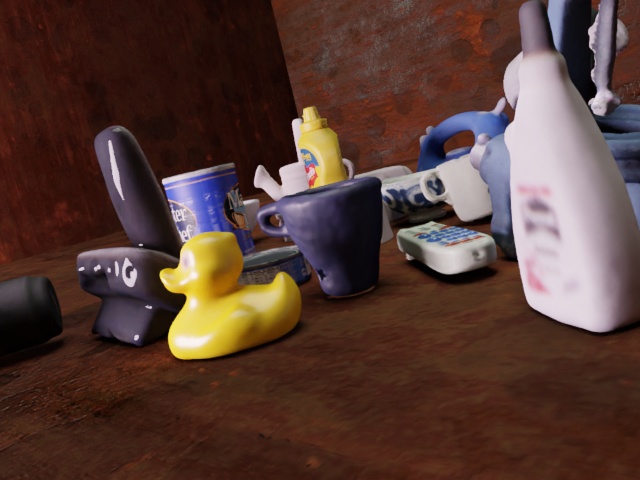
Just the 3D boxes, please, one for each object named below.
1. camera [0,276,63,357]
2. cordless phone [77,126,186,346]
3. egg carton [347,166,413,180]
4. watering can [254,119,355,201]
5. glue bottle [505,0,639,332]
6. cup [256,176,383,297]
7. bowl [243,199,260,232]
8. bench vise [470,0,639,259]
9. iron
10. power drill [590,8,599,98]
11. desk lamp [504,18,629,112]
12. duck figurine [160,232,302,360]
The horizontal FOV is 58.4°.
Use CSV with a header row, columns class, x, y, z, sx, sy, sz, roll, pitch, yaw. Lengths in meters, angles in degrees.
class,x,y,z,sx,sy,sz,roll,pitch,yaw
camera,-0.320,0.073,0.527,0.137,0.101,0.143,-16,9,-17
cordless phone,-0.176,-0.006,0.531,0.147,0.185,0.094,-6,11,43
egg carton,0.106,-0.097,1.099,0.150,0.069,0.107,-16,8,-15
watering can,-0.029,-0.119,1.029,0.173,0.194,0.100,-16,9,-18
glue bottle,0.129,-0.041,0.311,0.037,0.173,0.078,-15,9,-13
cup,0.005,0.002,0.500,0.117,0.095,0.092,-11,9,20
bowl,-0.180,-0.018,1.007,0.167,0.075,0.167,-13,8,2
bench vise,0.174,-0.092,0.418,0.122,0.220,0.206,-21,11,-41
iron,0.225,-0.139,0.934,0.119,0.141,0.257,-18,9,-30
power drill,0.269,-0.133,0.582,0.075,0.208,0.230,-8,10,32
desk lamp,0.369,-0.192,0.807,0.118,0.213,0.203,-16,9,-17
duck figurine,-0.070,0.035,0.429,0.104,0.086,0.077,-13,8,4
